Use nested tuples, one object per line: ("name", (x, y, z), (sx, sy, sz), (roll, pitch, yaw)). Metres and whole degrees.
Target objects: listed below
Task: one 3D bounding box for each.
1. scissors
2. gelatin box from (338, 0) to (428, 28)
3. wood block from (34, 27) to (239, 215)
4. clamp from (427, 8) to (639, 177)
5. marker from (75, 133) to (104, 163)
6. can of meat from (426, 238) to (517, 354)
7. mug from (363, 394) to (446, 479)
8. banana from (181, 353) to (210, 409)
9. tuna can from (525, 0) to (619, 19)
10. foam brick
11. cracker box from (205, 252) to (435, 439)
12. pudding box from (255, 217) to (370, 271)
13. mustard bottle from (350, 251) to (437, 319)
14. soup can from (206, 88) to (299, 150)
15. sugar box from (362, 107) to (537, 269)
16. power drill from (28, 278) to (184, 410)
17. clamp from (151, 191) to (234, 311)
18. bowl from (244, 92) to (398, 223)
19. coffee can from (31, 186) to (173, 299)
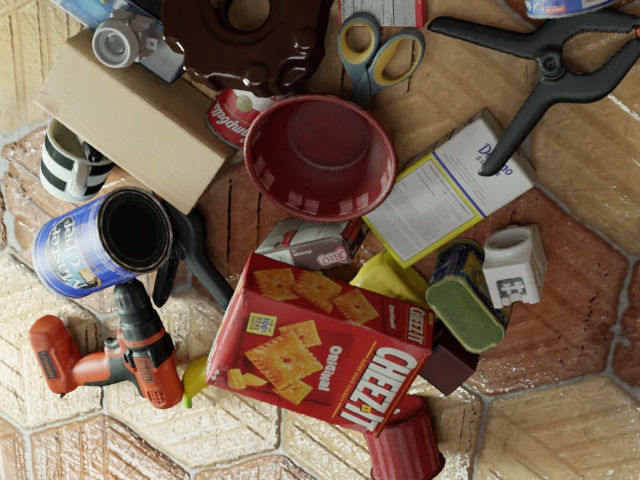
("scissors", (0.028, -0.159, 1.108), (0.096, 0.016, 0.202), (37, 131, -14))
("gelatin box", (0.061, -0.250, 1.058), (0.089, 0.030, 0.073), (4, 120, 15))
("wood block", (-0.191, -0.135, 1.168), (0.206, 0.090, 0.091), (37, 122, -2))
("clamp", (0.215, -0.176, 1.030), (0.210, 0.036, 0.164), (-26, 91, 15))
("marker", (-0.269, -0.130, 1.194), (0.020, 0.020, 0.121), (-55, 51, 32))
("can of meat", (0.164, 0.061, 1.158), (0.058, 0.083, 0.102), (-35, 103, 30))
("mug", (0.090, 0.236, 1.282), (0.117, 0.093, 0.081), (13, 122, 55))
("banana", (-0.101, 0.164, 1.331), (0.198, 0.037, 0.069), (-15, 131, 26))
("tuna can", (0.230, -0.231, 0.980), (0.086, 0.086, 0.034), (-5, 114, 21))
("foam brick", (0.146, 0.126, 1.203), (0.051, 0.078, 0.053), (37, 123, -5))
("cracker box", (-0.003, 0.120, 1.171), (0.213, 0.072, 0.164), (19, 131, -7))
("pudding box", (-0.008, 0.002, 1.179), (0.114, 0.090, 0.039), (-11, 111, 24))
("mustard bottle", (0.039, 0.096, 1.232), (0.096, 0.058, 0.192), (43, 122, -17))
("soup can", (-0.067, -0.154, 1.129), (0.068, 0.068, 0.102), (36, 121, -3))
("sugar box", (0.132, -0.053, 1.131), (0.176, 0.048, 0.093), (-34, 101, 26))
("power drill", (-0.273, 0.131, 1.343), (0.188, 0.057, 0.184), (-3, 115, 27))
("clamp", (-0.157, 0.014, 1.262), (0.120, 0.039, 0.171), (6, 121, 20))
("bowl", (0.004, -0.096, 1.115), (0.162, 0.055, 0.162), (6, 129, 8))
("coffee can", (-0.253, 0.005, 1.234), (0.141, 0.102, 0.103), (-19, 111, 43))
